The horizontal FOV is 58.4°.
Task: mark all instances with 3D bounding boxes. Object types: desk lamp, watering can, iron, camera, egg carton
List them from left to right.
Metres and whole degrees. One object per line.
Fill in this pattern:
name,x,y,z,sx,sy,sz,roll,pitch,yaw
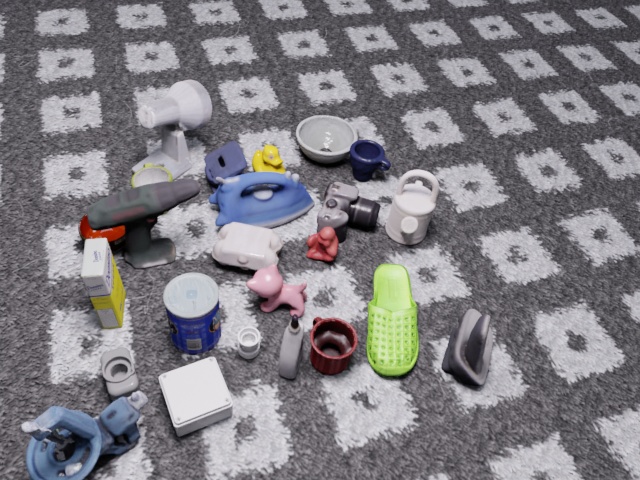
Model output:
desk lamp,-0.366,-0.269,1.413,0.117,0.213,0.204,30,52,18
egg carton,-0.162,0.019,1.287,0.150,0.069,0.107,11,49,2
iron,-0.130,-0.113,1.358,0.259,0.141,0.118,-11,52,-17
camera,0.072,-0.070,1.375,0.136,0.101,0.143,15,49,6
watering can,0.221,-0.080,1.343,0.101,0.194,0.172,-2,50,-9

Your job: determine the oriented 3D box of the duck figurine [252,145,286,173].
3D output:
duck figurine,-0.131,-0.209,1.477,0.078,0.086,0.104,-33,61,-30

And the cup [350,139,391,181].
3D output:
cup,0.129,-0.195,1.495,0.117,0.095,0.092,31,53,19

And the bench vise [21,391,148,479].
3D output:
bench vise,-0.386,0.297,0.916,0.121,0.220,0.208,25,51,14

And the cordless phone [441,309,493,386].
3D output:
cordless phone,0.314,0.187,1.130,0.094,0.185,0.148,17,49,8

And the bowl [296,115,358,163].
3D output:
bowl,0.015,-0.260,1.549,0.167,0.075,0.167,4,49,-4

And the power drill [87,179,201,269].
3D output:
power drill,-0.362,-0.036,1.215,0.230,0.208,0.075,-11,52,-17

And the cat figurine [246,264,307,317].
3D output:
cat figurine,-0.087,0.099,1.196,0.128,0.118,0.067,7,49,-2

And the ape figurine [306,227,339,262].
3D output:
ape figurine,0.012,0.005,1.308,0.076,0.092,0.077,-24,56,-26

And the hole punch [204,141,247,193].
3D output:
hole punch,-0.238,-0.183,1.437,0.101,0.091,0.108,-15,53,-19

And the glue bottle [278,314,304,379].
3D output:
glue bottle,-0.051,0.191,1.085,0.037,0.173,0.078,13,49,5
